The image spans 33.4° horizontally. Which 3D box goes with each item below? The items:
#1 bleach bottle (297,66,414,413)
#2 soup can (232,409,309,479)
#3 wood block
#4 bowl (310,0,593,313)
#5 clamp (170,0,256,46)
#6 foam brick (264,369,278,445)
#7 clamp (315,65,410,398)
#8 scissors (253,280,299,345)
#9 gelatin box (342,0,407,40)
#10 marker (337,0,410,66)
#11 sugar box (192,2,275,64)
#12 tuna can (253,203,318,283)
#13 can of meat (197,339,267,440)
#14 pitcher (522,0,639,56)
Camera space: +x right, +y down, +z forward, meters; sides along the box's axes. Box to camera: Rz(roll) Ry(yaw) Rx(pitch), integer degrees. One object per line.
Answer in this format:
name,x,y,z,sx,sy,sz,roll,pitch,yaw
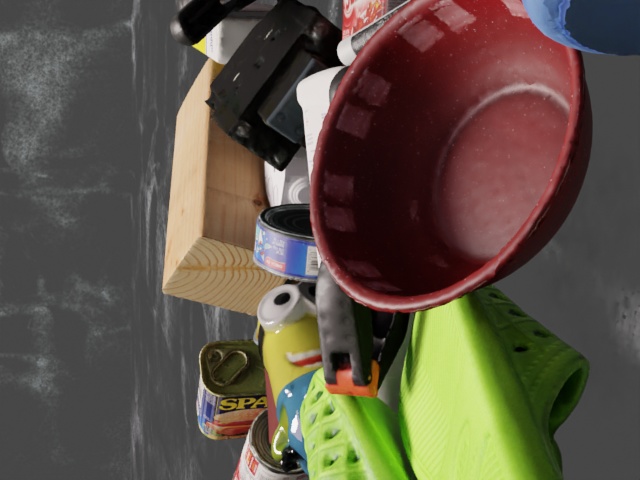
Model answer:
bleach bottle,0.030,0.016,0.699,0.103,0.068,0.251,-174,81,-75
soup can,-0.038,0.199,0.946,0.102,0.068,0.068,108,156,-50
wood block,-0.077,-0.050,0.946,0.090,0.090,0.206,-51,31,45
bowl,0.068,-0.039,0.493,0.162,0.055,0.162,-24,57,42
clamp,-0.055,-0.209,0.846,0.036,0.164,0.210,61,176,-19
foam brick,-0.015,0.129,0.887,0.051,0.053,0.078,140,126,-71
clamp,0.025,-0.005,0.575,0.039,0.120,0.171,-7,57,33
scissors,-0.038,0.053,0.950,0.096,0.016,0.202,-52,12,-11
gelatin box,0.039,-0.159,0.710,0.089,0.030,0.073,-157,68,-73
marker,0.051,-0.131,0.629,0.121,0.020,0.020,-20,70,55
sugar box,-0.062,-0.187,0.964,0.176,0.093,0.048,-129,39,-67
tuna can,-0.005,0.001,0.779,0.086,0.086,0.034,-127,40,-65
can of meat,-0.061,0.136,0.965,0.084,0.102,0.057,104,160,-50
pitcher,0.091,-0.183,0.343,0.149,0.145,0.243,30,-131,-66
